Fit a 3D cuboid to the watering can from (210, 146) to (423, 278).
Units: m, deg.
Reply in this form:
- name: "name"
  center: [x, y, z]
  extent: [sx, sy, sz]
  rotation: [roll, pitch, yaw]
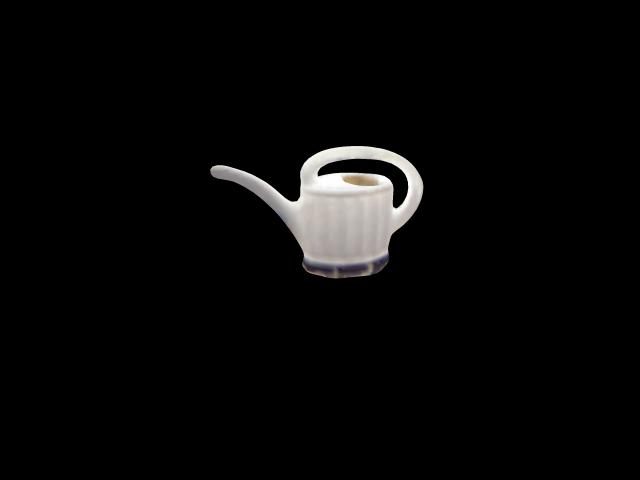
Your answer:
- name: "watering can"
  center: [0.003, -0.043, 0.850]
  extent: [0.348, 0.221, 0.105]
  rotation: [-4, 21, -11]
